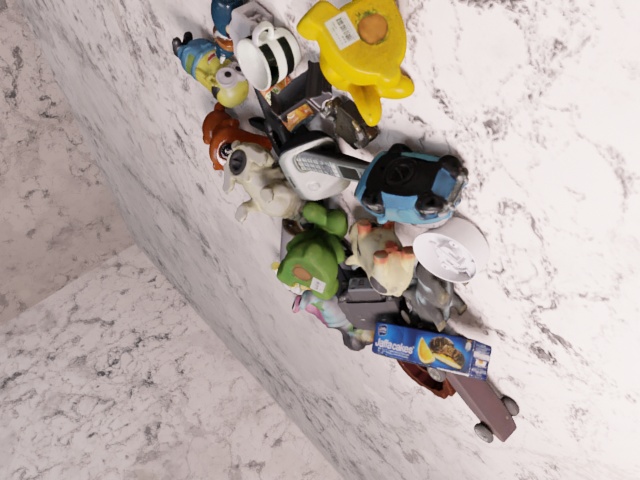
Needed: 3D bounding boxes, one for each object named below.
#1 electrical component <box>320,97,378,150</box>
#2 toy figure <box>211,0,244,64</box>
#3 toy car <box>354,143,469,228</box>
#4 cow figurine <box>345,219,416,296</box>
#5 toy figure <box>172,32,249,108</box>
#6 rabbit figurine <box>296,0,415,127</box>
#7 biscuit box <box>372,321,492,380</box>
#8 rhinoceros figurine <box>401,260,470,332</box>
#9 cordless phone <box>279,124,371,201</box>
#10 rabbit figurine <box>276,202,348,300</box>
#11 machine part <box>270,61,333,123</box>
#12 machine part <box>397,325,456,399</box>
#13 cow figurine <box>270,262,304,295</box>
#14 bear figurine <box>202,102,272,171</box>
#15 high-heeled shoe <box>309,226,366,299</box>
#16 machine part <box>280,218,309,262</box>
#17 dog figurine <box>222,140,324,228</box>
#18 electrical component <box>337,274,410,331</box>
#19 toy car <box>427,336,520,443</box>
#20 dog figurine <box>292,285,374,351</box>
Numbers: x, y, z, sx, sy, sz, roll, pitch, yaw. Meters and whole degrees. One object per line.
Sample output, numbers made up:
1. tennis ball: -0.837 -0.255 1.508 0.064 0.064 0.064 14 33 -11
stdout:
1. electrical component: 0.043 -0.181 0.839 0.102 0.045 0.078 48 154 14
2. toy figure: -0.164 -0.373 0.950 0.058 0.064 0.154 15 159 -4
3. toy car: 0.139 -0.066 0.766 0.162 0.109 0.102 14 159 39
4. cow figurine: 0.100 0.025 0.929 0.195 0.085 0.127 -117 22 -56
5. toy figure: -0.214 -0.338 1.066 0.180 0.082 0.089 39 170 17
6. rabbit figurine: 0.053 -0.238 0.697 0.162 0.122 0.173 49 172 -12
7. biscuit box: 0.184 0.186 0.917 0.203 0.059 0.062 3 165 45
8. rhinoceros figurine: 0.186 0.096 0.913 0.112 0.073 0.190 39 152 28
9. cordless phone: 0.034 -0.111 0.901 0.184 0.089 0.146 21 159 30
10. rabbit figurine: -0.002 -0.003 1.017 0.121 0.170 0.158 17 141 13
11. machine part: -0.028 -0.230 0.844 0.139 0.039 0.084 -15 71 47
12. machine part: 0.211 0.231 1.073 0.179 0.056 0.179 43 155 25
13. cow figurine: -0.053 0.118 1.396 0.168 0.068 0.098 41 159 35
14. bear figurine: -0.192 -0.215 1.174 0.132 0.120 0.196 20 -160 -22
15. high-heeled shoe: 0.073 0.061 1.119 0.249 0.145 0.086 29 140 -10
16. machine part: -0.053 0.003 1.229 0.079 0.079 0.243 46 156 18
17. dog figurine: -0.083 -0.111 1.058 0.121 0.190 0.172 -18 78 36
18. electrical component: 0.099 0.117 1.013 0.115 0.058 0.134 -7 137 22
19. toy car: 0.274 0.268 0.964 0.202 0.089 0.053 52 156 0
20. dog figurine: 0.057 0.136 1.188 0.219 0.191 0.108 22 156 -12
